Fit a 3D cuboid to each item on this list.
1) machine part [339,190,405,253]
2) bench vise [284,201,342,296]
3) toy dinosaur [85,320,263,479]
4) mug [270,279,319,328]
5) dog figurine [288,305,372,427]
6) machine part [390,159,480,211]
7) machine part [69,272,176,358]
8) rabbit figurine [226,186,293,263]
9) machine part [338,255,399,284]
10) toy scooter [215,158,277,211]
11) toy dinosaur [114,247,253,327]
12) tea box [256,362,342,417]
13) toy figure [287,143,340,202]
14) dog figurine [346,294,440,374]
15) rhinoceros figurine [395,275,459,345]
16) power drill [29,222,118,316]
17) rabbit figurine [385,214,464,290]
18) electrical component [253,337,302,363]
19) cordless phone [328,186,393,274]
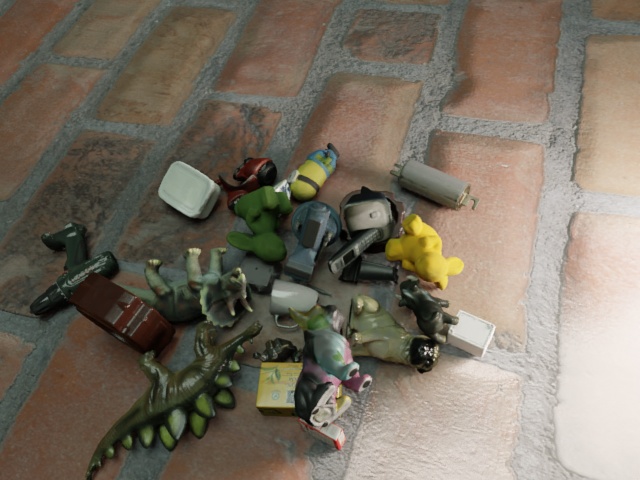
[{"bbox_3d":[0.127,-0.047,1.342,0.179,0.056,0.179,-4,57,5],"label":"machine part"},{"bbox_3d":[-0.013,-0.006,1.287,0.129,0.223,0.241,9,28,8],"label":"bench vise"},{"bbox_3d":[-0.309,0.324,1.128,0.471,0.105,0.199,-34,63,-3],"label":"toy dinosaur"},{"bbox_3d":[-0.058,0.147,1.228,0.107,0.080,0.109,4,68,4],"label":"mug"},{"bbox_3d":[-0.008,0.230,1.062,0.191,0.108,0.219,-45,46,1],"label":"dog figurine"},{"bbox_3d":[0.290,-0.141,1.367,0.243,0.079,0.079,27,64,25],"label":"machine part"},{"bbox_3d":[-0.438,0.171,1.193,0.202,0.200,0.087,25,67,23],"label":"machine part"},{"bbox_3d":[-0.141,-0.024,1.269,0.159,0.121,0.170,-17,79,12],"label":"rabbit figurine"},{"bbox_3d":[0.119,0.075,1.272,0.139,0.039,0.084,9,53,16],"label":"machine part"},{"bbox_3d":[-0.212,-0.163,1.464,0.135,0.075,0.184,26,67,28],"label":"toy scooter"},{"bbox_3d":[-0.319,0.128,1.252,0.405,0.131,0.192,-17,78,20],"label":"toy dinosaur"},{"bbox_3d":[-0.041,0.311,1.118,0.170,0.068,0.098,-2,55,7],"label":"tea box"},{"bbox_3d":[-0.014,-0.180,1.439,0.089,0.082,0.180,32,64,28],"label":"toy figure"},{"bbox_3d":[0.157,0.195,1.160,0.191,0.121,0.172,6,60,-4],"label":"dog figurine"},{"bbox_3d":[0.221,0.146,1.157,0.112,0.073,0.190,24,16,-16],"label":"rhinoceros figurine"},{"bbox_3d":[-0.649,0.063,1.374,0.232,0.085,0.207,-28,53,-12],"label":"power drill"},{"bbox_3d":[0.237,0.047,1.208,0.122,0.162,0.173,-48,18,13],"label":"rabbit figurine"},{"bbox_3d":[-0.086,0.244,1.157,0.078,0.102,0.045,-45,52,6],"label":"electrical component"},{"bbox_3d":[0.075,-0.018,1.210,0.184,0.146,0.089,-42,54,-19],"label":"cordless phone"}]
